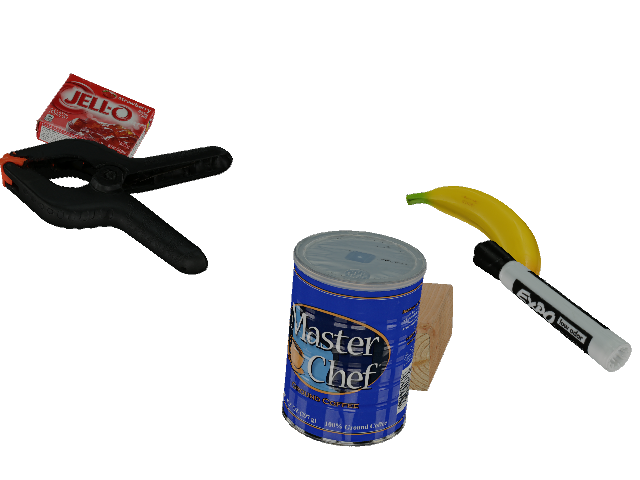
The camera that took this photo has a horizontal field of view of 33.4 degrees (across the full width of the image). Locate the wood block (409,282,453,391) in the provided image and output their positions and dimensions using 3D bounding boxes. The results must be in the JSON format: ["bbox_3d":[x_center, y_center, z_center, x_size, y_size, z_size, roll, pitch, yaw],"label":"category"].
[{"bbox_3d":[0.137,0.138,1.596,0.091,0.090,0.205,4,19,15],"label":"wood block"}]

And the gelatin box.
[{"bbox_3d":[-0.210,-0.110,0.998,0.089,0.073,0.030,24,-43,-3],"label":"gelatin box"}]

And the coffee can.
[{"bbox_3d":[0.025,0.075,0.844,0.103,0.140,0.103,4,22,-2],"label":"coffee can"}]

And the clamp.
[{"bbox_3d":[-0.149,-0.044,0.801,0.171,0.039,0.120,19,44,1],"label":"clamp"}]

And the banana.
[{"bbox_3d":[0.169,-0.011,1.078,0.069,0.037,0.198,-34,40,-14],"label":"banana"}]

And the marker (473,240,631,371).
[{"bbox_3d":[0.130,0.034,0.619,0.020,0.020,0.121,0,29,-37],"label":"marker"}]
